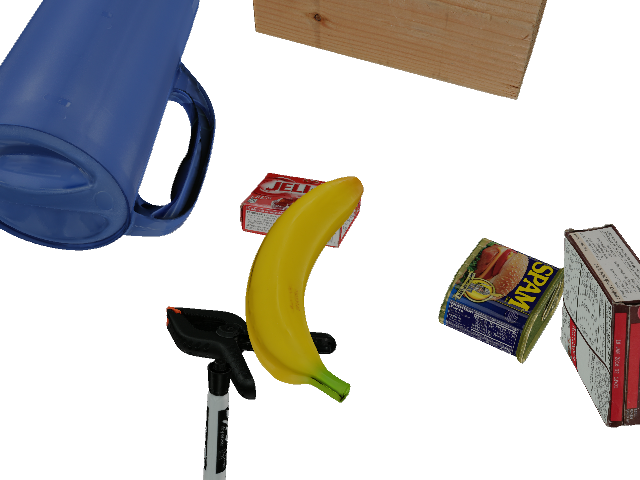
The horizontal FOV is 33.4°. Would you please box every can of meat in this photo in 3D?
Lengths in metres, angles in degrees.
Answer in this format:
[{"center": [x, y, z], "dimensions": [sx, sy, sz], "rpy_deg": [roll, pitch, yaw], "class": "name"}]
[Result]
[{"center": [0.166, 0.051, 0.967], "dimensions": [0.084, 0.057, 0.102], "rpy_deg": [23, 44, 20], "class": "can of meat"}]

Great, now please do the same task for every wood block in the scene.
[{"center": [0.061, -0.187, 0.786], "dimensions": [0.206, 0.090, 0.091], "rpy_deg": [16, -27, 10], "class": "wood block"}]

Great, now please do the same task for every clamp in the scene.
[{"center": [-0.109, 0.124, 1.263], "dimensions": [0.210, 0.036, 0.164], "rpy_deg": [15, 23, 26], "class": "clamp"}]

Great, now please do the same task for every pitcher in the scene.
[{"center": [-0.163, -0.118, 0.807], "dimensions": [0.145, 0.242, 0.149], "rpy_deg": [-5, -41, 24], "class": "pitcher"}]

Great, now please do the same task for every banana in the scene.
[{"center": [-0.012, 0.024, 0.693], "dimensions": [0.069, 0.197, 0.037], "rpy_deg": [15, -45, -8], "class": "banana"}]

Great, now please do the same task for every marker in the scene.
[{"center": [-0.083, 0.146, 0.856], "dimensions": [0.020, 0.121, 0.020], "rpy_deg": [4, 28, -3], "class": "marker"}]

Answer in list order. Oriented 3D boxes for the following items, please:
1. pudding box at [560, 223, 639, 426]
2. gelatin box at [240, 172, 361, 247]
[{"center": [0.188, 0.052, 0.689], "dimensions": [0.039, 0.090, 0.113], "rpy_deg": [-5, 25, -3], "class": "pudding box"}, {"center": [-0.016, -0.028, 0.922], "dimensions": [0.089, 0.030, 0.073], "rpy_deg": [10, 27, 13], "class": "gelatin box"}]
